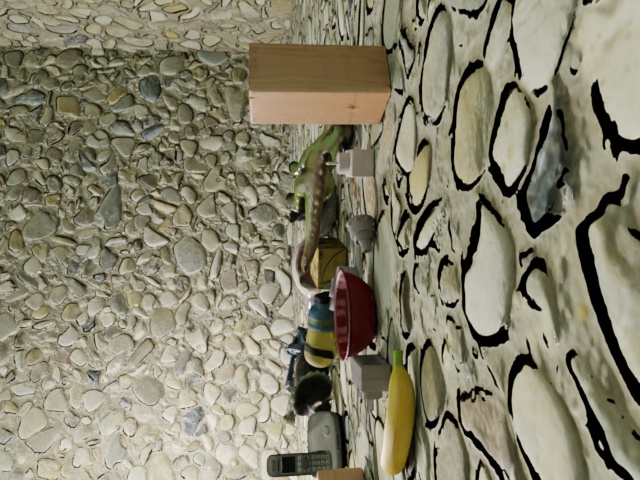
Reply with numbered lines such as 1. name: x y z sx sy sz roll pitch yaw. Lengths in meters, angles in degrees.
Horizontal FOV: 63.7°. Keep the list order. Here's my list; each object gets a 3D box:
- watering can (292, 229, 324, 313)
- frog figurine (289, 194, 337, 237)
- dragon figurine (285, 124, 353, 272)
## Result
1. watering can: -0.026 0.030 1.437 0.104 0.351 0.222 0 -11 -8
2. frog figurine: 0.004 -0.066 1.314 0.122 0.140 0.157 -23 -35 22
3. dragon figurine: 0.009 -0.157 1.119 0.122 0.418 0.238 7 -26 -13
